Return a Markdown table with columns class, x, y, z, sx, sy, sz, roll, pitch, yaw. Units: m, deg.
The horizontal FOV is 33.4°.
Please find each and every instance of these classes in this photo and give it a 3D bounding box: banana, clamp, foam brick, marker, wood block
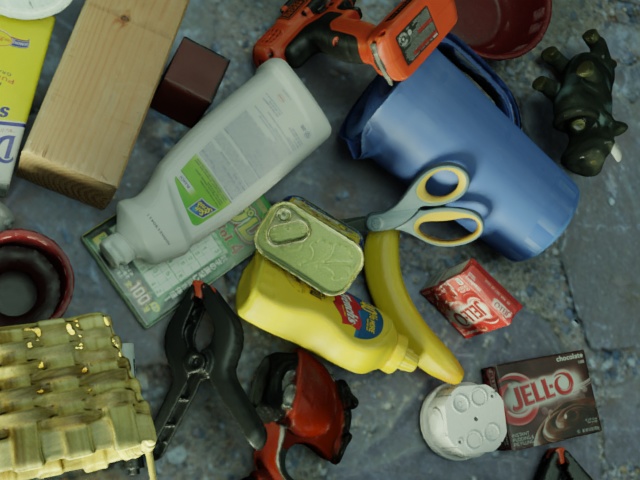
| class | x | y | z | sx | sy | sz | roll | pitch | yaw |
| --- | --- | --- | --- | --- | --- | --- | --- | --- | --- |
| banana | 0.086 | 0.058 | 1.088 | 0.037 | 0.070 | 0.198 | -7 | 79 | -62 |
| clamp | -0.099 | 0.122 | 0.990 | 0.120 | 0.039 | 0.171 | 1 | 75 | 16 |
| clamp | 0.273 | 0.322 | 1.108 | 0.164 | 0.036 | 0.210 | 2 | 76 | -12 |
| foam brick | -0.128 | -0.153 | 1.045 | 0.051 | 0.078 | 0.053 | 26 | 69 | -13 |
| marker | -0.177 | 0.156 | 0.988 | 0.020 | 0.020 | 0.121 | -3 | 79 | -21 |
| wood block | -0.204 | -0.146 | 1.008 | 0.090 | 0.090 | 0.206 | 22 | 72 | -14 |

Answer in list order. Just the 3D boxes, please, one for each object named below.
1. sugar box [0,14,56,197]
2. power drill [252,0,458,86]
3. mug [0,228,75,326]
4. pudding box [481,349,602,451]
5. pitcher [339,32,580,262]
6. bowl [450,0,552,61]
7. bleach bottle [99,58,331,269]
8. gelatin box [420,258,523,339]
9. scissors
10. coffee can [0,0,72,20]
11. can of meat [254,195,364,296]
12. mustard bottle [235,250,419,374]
| class | x | y | z | sx | sy | sz | roll | pitch | yaw |
| --- | --- | --- | --- | --- | --- | --- | --- | --- | --- |
| sugar box | -0.313 | -0.137 | 0.989 | 0.093 | 0.048 | 0.176 | 15 | 72 | -17 |
| power drill | 0.044 | -0.226 | 1.074 | 0.184 | 0.188 | 0.057 | -51 | 129 | -21 |
| mug | -0.281 | 0.044 | 0.940 | 0.117 | 0.082 | 0.093 | -1 | 79 | -21 |
| pudding box | 0.234 | 0.169 | 1.130 | 0.113 | 0.039 | 0.090 | -7 | 81 | -22 |
| pitcher | 0.155 | -0.096 | 1.115 | 0.242 | 0.145 | 0.149 | 38 | 108 | -13 |
| bowl | 0.177 | -0.269 | 1.197 | 0.162 | 0.055 | 0.162 | 5 | 77 | -20 |
| bleach bottle | -0.109 | -0.066 | 1.023 | 0.250 | 0.068 | 0.102 | -40 | 98 | -22 |
| gelatin box | 0.154 | 0.061 | 1.096 | 0.073 | 0.089 | 0.030 | 45 | 65 | -7 |
| scissors | 0.065 | -0.036 | 1.060 | 0.202 | 0.016 | 0.096 | 5 | 112 | 1 |
| coffee can | -0.269 | -0.289 | 0.982 | 0.102 | 0.103 | 0.140 | 10 | 52 | -19 |
| can of meat | -0.007 | 0.001 | 1.026 | 0.102 | 0.084 | 0.057 | 32 | 101 | -1 |
| mustard bottle | 0.013 | 0.081 | 1.041 | 0.191 | 0.096 | 0.058 | 28 | 112 | -14 |
